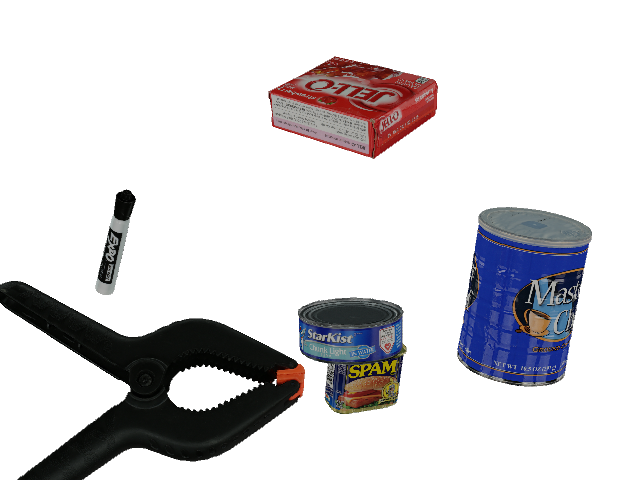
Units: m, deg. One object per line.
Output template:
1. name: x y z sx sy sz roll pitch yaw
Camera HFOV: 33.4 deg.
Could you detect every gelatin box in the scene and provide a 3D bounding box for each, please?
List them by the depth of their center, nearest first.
1. gelatin box: 0.022 -0.092 0.714 0.089 0.030 0.073 20 39 34

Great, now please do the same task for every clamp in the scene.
1. clamp: -0.117 0.088 0.686 0.210 0.164 0.036 -9 -28 -8

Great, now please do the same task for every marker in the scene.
1. marker: -0.199 0.002 1.035 0.020 0.121 0.020 14 34 -10

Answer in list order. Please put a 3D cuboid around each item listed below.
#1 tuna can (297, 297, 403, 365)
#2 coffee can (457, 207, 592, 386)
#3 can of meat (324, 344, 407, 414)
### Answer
1. tuna can: 0.024 0.073 0.868 0.086 0.034 0.086 -1 11 0
2. coffee can: 0.188 0.050 0.991 0.103 0.140 0.103 6 17 -2
3. can of meat: 0.057 0.175 1.402 0.102 0.084 0.057 -5 25 -22
